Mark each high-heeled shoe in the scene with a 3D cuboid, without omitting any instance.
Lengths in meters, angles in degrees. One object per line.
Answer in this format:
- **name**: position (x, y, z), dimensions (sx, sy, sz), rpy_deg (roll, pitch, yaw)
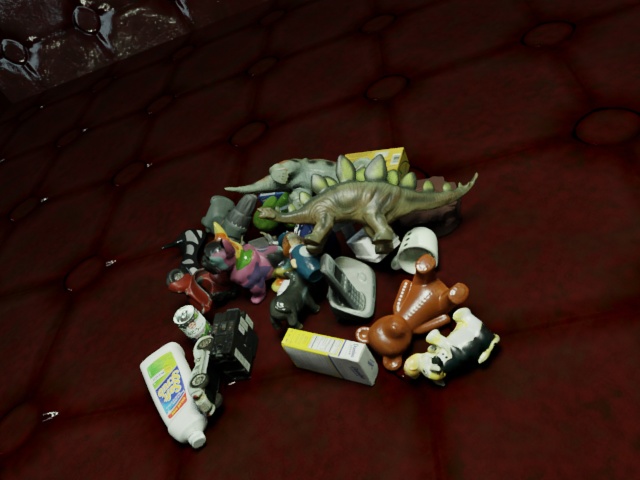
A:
- **high-heeled shoe**: position (-0.321, 0.062, 1.444), dimensions (0.145, 0.086, 0.249), rpy_deg (-17, 51, -39)

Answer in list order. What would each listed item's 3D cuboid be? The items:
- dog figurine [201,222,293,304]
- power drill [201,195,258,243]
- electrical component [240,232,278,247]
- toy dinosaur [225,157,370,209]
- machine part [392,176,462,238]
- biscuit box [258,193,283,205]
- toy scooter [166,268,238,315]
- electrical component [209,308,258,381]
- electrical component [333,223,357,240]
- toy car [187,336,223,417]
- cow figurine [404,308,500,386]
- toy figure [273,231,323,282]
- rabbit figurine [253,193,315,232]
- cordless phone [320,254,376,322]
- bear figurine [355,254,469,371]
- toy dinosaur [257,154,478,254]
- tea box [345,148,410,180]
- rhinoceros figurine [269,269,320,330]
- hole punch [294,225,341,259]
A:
- **dog figurine**: position (-0.164, 0.038, 1.242), dimensions (0.191, 0.219, 0.109), rpy_deg (-31, 44, -2)
- **power drill**: position (-0.243, -0.049, 1.429), dimensions (0.232, 0.086, 0.207), rpy_deg (-63, 35, 12)
- **electrical component**: position (-0.155, 0.020, 1.356), dimensions (0.102, 0.078, 0.045), rpy_deg (-11, -1, 12)
- **toy dinosaur**: position (-0.013, -0.140, 1.264), dimensions (0.405, 0.131, 0.192), rpy_deg (6, 14, -8)
- **machine part**: position (0.244, -0.077, 1.255), dimensions (0.179, 0.056, 0.179), rpy_deg (-16, 41, 15)
- **biscuit box**: position (-0.068, -0.127, 1.476), dimensions (0.203, 0.062, 0.059), rpy_deg (-5, 46, 26)
- **toy scooter**: position (-0.267, 0.119, 1.290), dimensions (0.184, 0.075, 0.135), rpy_deg (-7, 45, -42)
- **electrical component**: position (-0.182, 0.215, 1.147), dimensions (0.058, 0.114, 0.134), rpy_deg (-10, 44, 15)
- **electrical component**: position (0.054, -0.053, 1.344), dimensions (0.075, 0.047, 0.119), rpy_deg (-25, 39, 5)
- **toy car**: position (-0.237, 0.279, 1.120), dimensions (0.056, 0.073, 0.202), rpy_deg (-22, 27, 7)
- **cow figurine**: position (0.236, 0.206, 0.963), dimensions (0.167, 0.068, 0.098), rpy_deg (-38, 48, -10)
- **toy figure**: position (-0.044, 0.028, 1.155), dimensions (0.058, 0.064, 0.155), rpy_deg (-50, 51, 12)
- **rabbit figurine**: position (-0.097, -0.077, 1.375), dimensions (0.170, 0.121, 0.159), rpy_deg (-18, 15, -18)
- **cordless phone**: position (0.044, 0.072, 1.115), dimensions (0.089, 0.184, 0.147), rpy_deg (-14, 43, 23)
- **bear figurine**: position (0.168, 0.142, 1.020), dimensions (0.196, 0.131, 0.120), rpy_deg (-37, 69, -19)
- **toy dinosaur**: position (0.107, -0.075, 1.106), dimensions (0.472, 0.105, 0.198), rpy_deg (-1, 74, -8)
- **tea box**: position (0.140, -0.179, 1.408), dimensions (0.170, 0.068, 0.098), rpy_deg (-2, 46, 29)
- **rhinoceros figurine**: position (-0.052, 0.116, 1.176), dimensions (0.073, 0.112, 0.190), rpy_deg (-5, 27, 31)
- **hole punch**: position (-0.003, -0.004, 1.261), dimensions (0.092, 0.142, 0.116), rpy_deg (-2, 69, 30)
